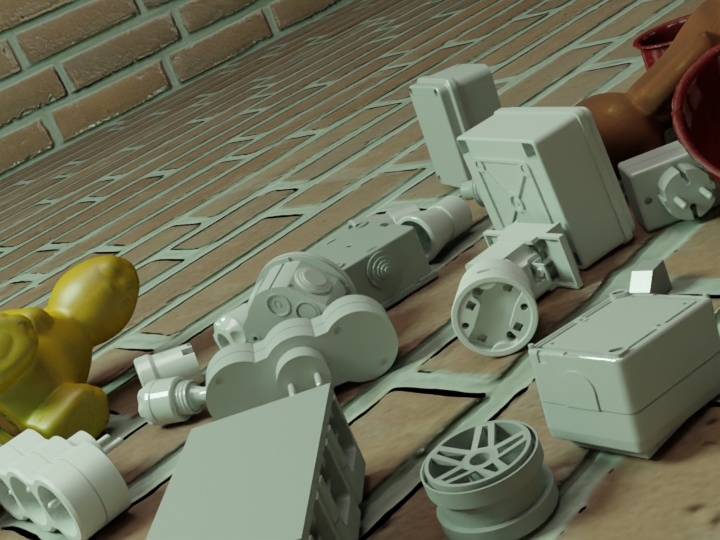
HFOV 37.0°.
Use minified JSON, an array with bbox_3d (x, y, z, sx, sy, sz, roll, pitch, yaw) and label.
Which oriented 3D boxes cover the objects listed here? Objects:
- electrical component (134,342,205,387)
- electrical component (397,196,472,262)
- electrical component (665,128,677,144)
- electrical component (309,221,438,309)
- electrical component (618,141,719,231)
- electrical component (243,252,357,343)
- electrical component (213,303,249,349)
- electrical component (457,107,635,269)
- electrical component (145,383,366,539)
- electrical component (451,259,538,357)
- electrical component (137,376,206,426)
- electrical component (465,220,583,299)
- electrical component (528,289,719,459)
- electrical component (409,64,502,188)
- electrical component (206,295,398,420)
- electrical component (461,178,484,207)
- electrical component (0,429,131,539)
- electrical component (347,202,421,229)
[{"bbox_3d":[-0.151,0.081,0.852,0.046,0.040,0.040,-21,17,-11],"label":"electrical component"},{"bbox_3d":[0.067,-0.038,0.927,0.044,0.044,0.065,-4,21,45],"label":"electrical component"},{"bbox_3d":[0.252,-0.122,0.940,0.062,0.048,0.048,-37,21,-14],"label":"electrical component"},{"bbox_3d":[0.000,0.000,0.884,0.100,0.048,0.100,-31,20,-23],"label":"electrical component"},{"bbox_3d":[0.232,-0.059,0.777,0.066,0.047,0.076,-21,18,6],"label":"electrical component"},{"bbox_3d":[-0.045,0.031,0.803,0.080,0.080,0.051,-15,25,22],"label":"electrical component"},{"bbox_3d":[-0.083,0.046,0.864,0.062,0.043,0.043,-32,20,-29],"label":"electrical component"},{"bbox_3d":[0.138,-0.064,0.806,0.056,0.108,0.109,-33,20,-18],"label":"electrical component"},{"bbox_3d":[-0.050,0.131,0.554,0.089,0.061,0.150,-19,18,11],"label":"electrical component"},{"bbox_3d":[0.089,0.023,0.709,0.055,0.055,0.047,-18,15,13],"label":"electrical component"},{"bbox_3d":[-0.132,0.095,0.797,0.061,0.035,0.035,-12,21,23],"label":"electrical component"},{"bbox_3d":[0.114,-0.002,0.767,0.064,0.042,0.081,-36,22,-26],"label":"electrical component"},{"bbox_3d":[0.145,0.051,0.561,0.096,0.061,0.062,-26,17,-35],"label":"electrical component"},{"bbox_3d":[0.101,-0.141,1.058,0.057,0.113,0.078,-25,18,-15],"label":"electrical component"},{"bbox_3d":[-0.039,0.069,0.732,0.138,0.052,0.073,-23,18,-1],"label":"electrical component"},{"bbox_3d":[0.119,-0.075,0.963,0.062,0.043,0.043,-6,24,44],"label":"electrical component"},{"bbox_3d":[-0.195,0.135,0.730,0.074,0.052,0.138,-36,22,-35],"label":"electrical component"},{"bbox_3d":[0.027,-0.035,0.966,0.065,0.044,0.044,-22,18,-12],"label":"electrical component"}]
